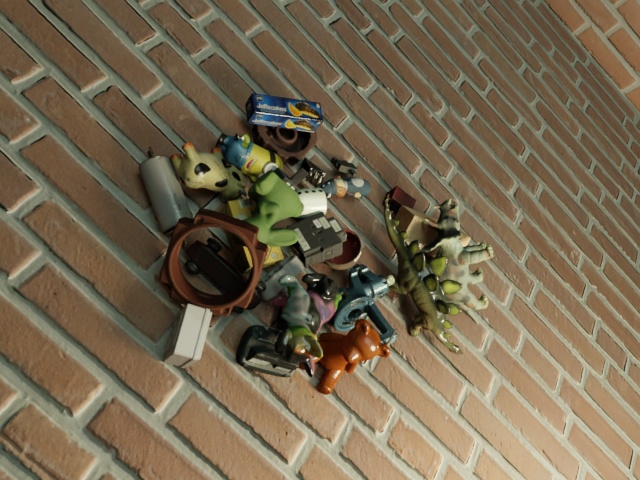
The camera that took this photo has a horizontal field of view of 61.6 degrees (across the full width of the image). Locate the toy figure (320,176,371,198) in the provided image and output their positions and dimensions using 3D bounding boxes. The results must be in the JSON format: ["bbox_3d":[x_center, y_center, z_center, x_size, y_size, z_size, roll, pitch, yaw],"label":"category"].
[{"bbox_3d":[0.070,-0.150,1.508,0.154,0.064,0.057,-1,114,-33],"label":"toy figure"}]

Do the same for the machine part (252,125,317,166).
[{"bbox_3d":[-0.098,-0.286,1.462,0.179,0.056,0.179,12,64,-26],"label":"machine part"}]

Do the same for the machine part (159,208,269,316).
[{"bbox_3d":[-0.224,0.048,1.145,0.201,0.087,0.200,20,100,-5],"label":"machine part"}]

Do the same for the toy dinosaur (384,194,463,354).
[{"bbox_3d":[0.262,0.105,1.429,0.105,0.198,0.471,-33,91,-39],"label":"toy dinosaur"}]

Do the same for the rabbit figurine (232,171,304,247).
[{"bbox_3d":[-0.127,-0.046,1.241,0.159,0.121,0.170,42,72,-18],"label":"rabbit figurine"}]

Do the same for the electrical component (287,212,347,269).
[{"bbox_3d":[-0.003,-0.004,1.357,0.134,0.058,0.115,-21,59,-15],"label":"electrical component"}]

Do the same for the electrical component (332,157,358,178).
[{"bbox_3d":[0.071,-0.206,1.524,0.063,0.021,0.094,10,29,-28],"label":"electrical component"}]

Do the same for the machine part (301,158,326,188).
[{"bbox_3d":[-0.017,-0.180,1.439,0.084,0.039,0.139,44,13,-14],"label":"machine part"}]

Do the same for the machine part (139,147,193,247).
[{"bbox_3d":[-0.347,-0.099,1.214,0.079,0.079,0.243,-15,78,-35],"label":"machine part"}]

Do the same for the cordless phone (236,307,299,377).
[{"bbox_3d":[-0.109,0.213,1.241,0.146,0.088,0.184,22,49,-23],"label":"cordless phone"}]

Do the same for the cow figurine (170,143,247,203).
[{"bbox_3d":[-0.249,-0.151,1.269,0.195,0.085,0.127,0,66,-59],"label":"cow figurine"}]

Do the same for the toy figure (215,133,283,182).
[{"bbox_3d":[-0.178,-0.213,1.367,0.180,0.082,0.089,28,58,-16],"label":"toy figure"}]

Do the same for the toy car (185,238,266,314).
[{"bbox_3d":[-0.215,0.079,1.221,0.202,0.089,0.053,42,10,-8],"label":"toy car"}]

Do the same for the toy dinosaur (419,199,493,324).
[{"bbox_3d":[0.373,0.094,1.506,0.192,0.404,0.131,-2,28,6],"label":"toy dinosaur"}]

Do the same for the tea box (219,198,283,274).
[{"bbox_3d":[-0.166,-0.012,1.294,0.098,0.068,0.169,-11,77,-34],"label":"tea box"}]

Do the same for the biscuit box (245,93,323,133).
[{"bbox_3d":[-0.094,-0.333,1.413,0.202,0.059,0.063,0,70,-29],"label":"biscuit box"}]

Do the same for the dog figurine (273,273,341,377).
[{"bbox_3d":[-0.020,0.187,1.190,0.191,0.108,0.219,1,45,-26],"label":"dog figurine"}]

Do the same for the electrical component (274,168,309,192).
[{"bbox_3d":[-0.089,-0.145,1.356,0.074,0.119,0.048,32,16,-52],"label":"electrical component"}]

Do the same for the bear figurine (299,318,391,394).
[{"bbox_3d":[0.056,0.266,1.234,0.120,0.196,0.132,52,54,-7],"label":"bear figurine"}]

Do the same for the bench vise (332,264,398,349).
[{"bbox_3d":[0.120,0.176,1.334,0.224,0.128,0.241,-13,46,-28],"label":"bench vise"}]
